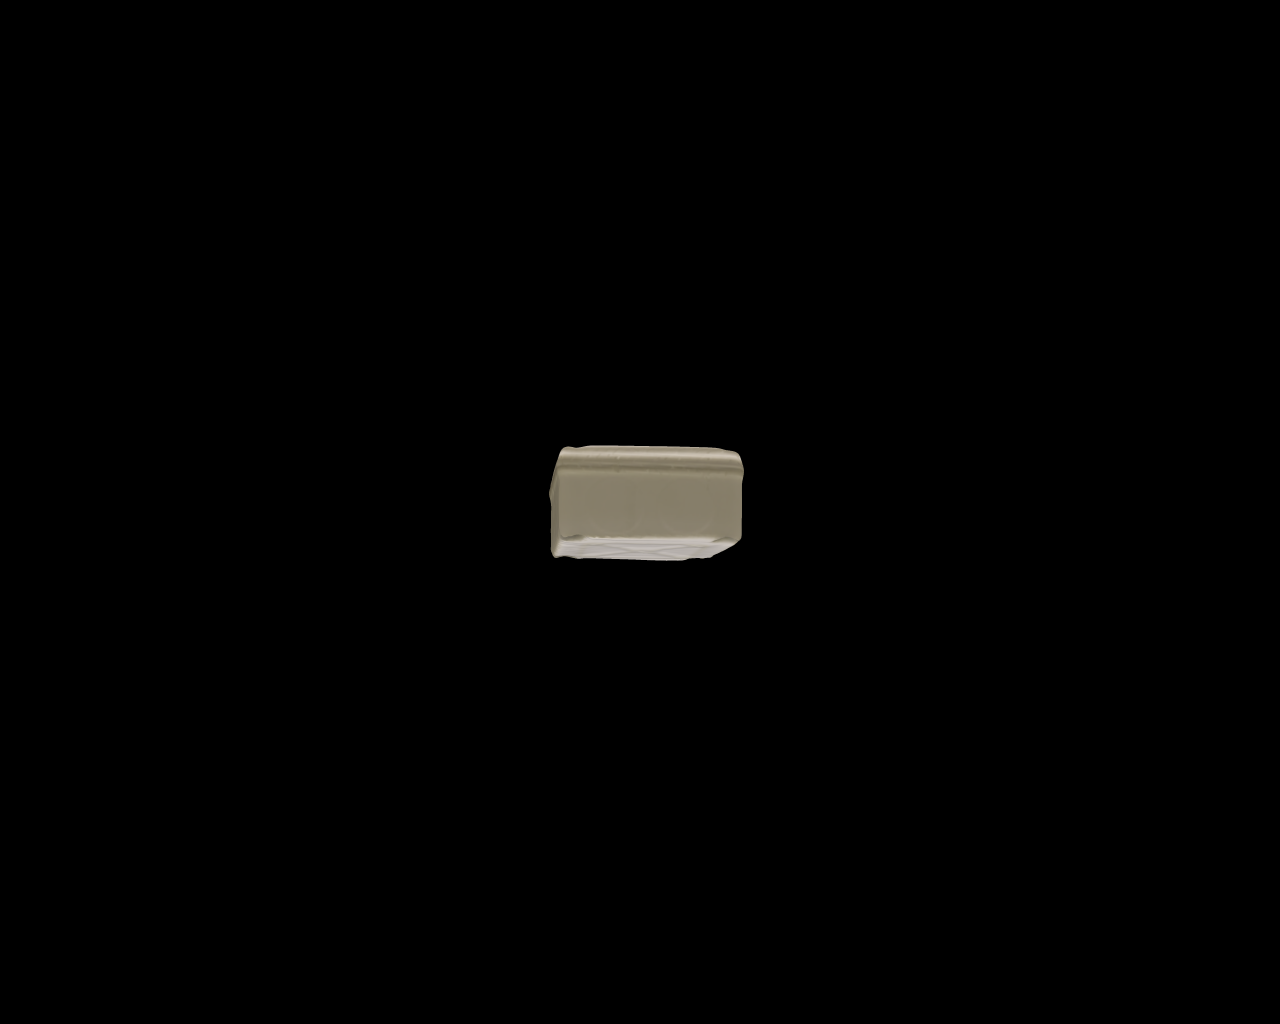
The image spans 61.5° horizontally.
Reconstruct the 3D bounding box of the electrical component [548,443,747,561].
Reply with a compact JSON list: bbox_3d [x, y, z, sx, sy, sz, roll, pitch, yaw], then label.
[{"bbox_3d":[0.001,-0.003,0.650,0.109,0.056,0.108,1,-9,-7],"label":"electrical component"}]
